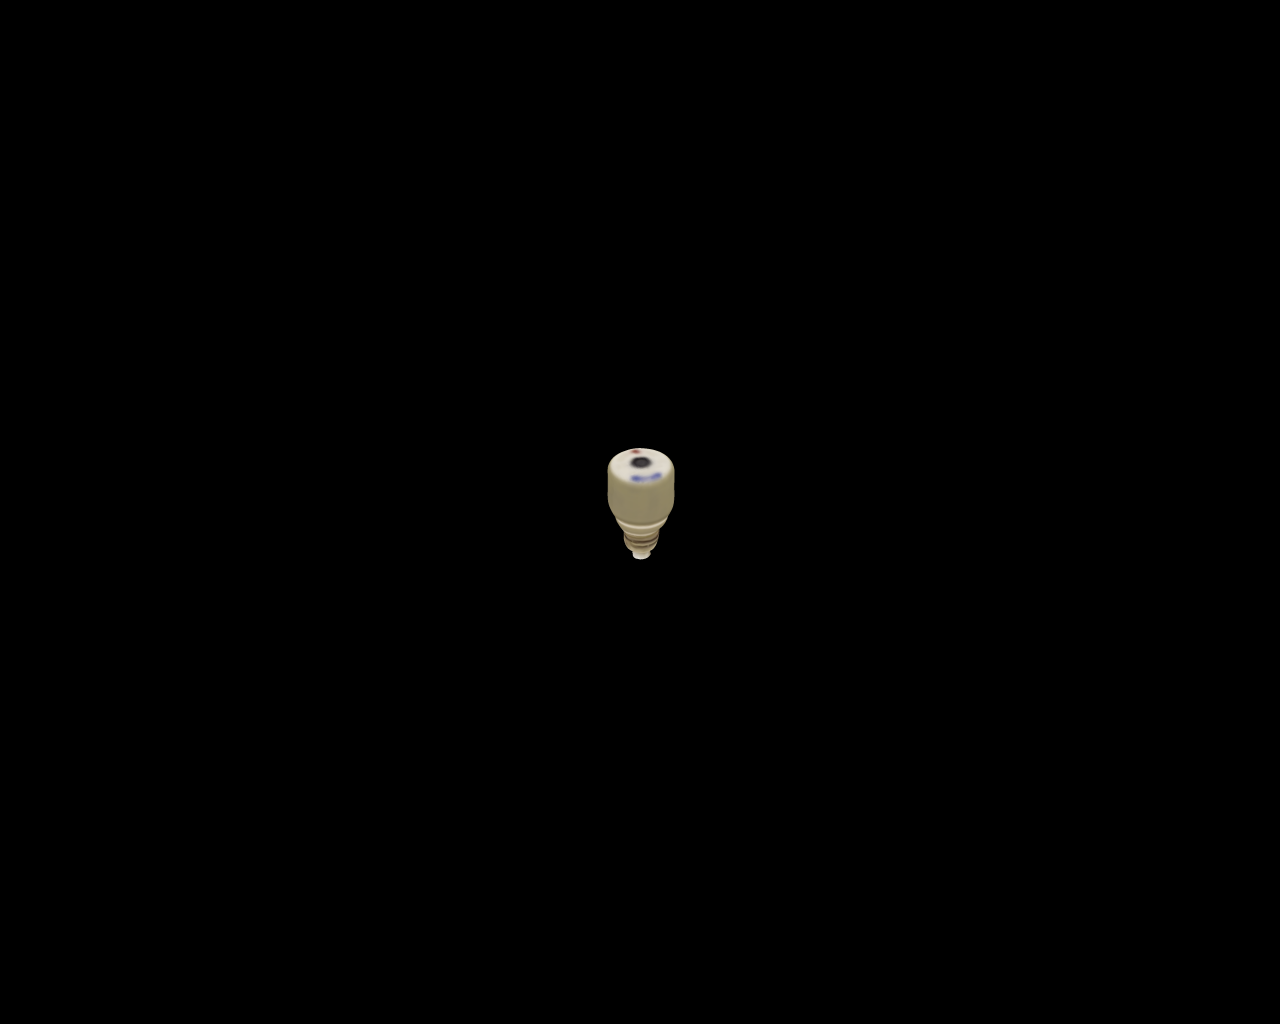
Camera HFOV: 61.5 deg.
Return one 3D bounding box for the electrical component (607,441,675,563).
[{"bbox_3d":[0.001,-0.003,0.650,0.040,0.078,0.040,0,38,0],"label":"electrical component"}]
